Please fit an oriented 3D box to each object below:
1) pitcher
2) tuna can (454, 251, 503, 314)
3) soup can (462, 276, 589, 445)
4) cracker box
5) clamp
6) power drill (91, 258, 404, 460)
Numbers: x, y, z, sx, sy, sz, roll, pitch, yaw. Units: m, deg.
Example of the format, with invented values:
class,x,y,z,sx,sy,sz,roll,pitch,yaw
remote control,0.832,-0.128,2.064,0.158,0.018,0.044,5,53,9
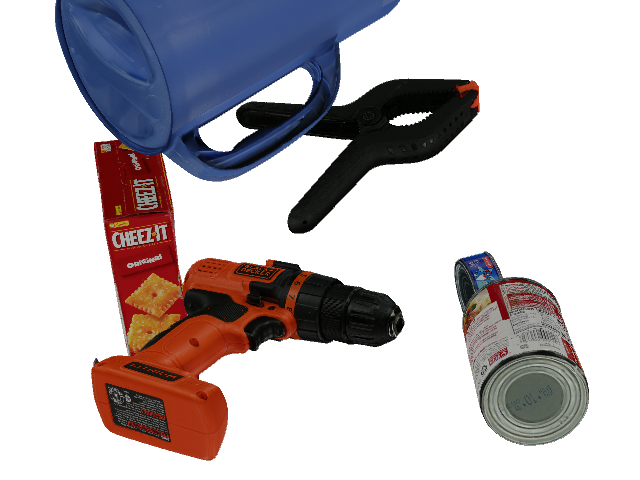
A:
class,x,y,z,sx,sy,sz,roll,pitch,yaw
pitcher,-0.049,-0.159,0.758,0.242,0.149,0.145,-32,43,-30
tuna can,0.173,0.057,1.151,0.033,0.086,0.086,-14,2,-6
soup can,0.130,0.075,0.686,0.068,0.068,0.102,0,24,1
cracker box,-0.176,0.024,1.088,0.072,0.214,0.164,-10,34,-10
clamp,0.042,-0.085,0.914,0.210,0.164,0.036,-14,-42,-3
power drill,-0.055,0.078,0.760,0.185,0.057,0.187,8,28,29
